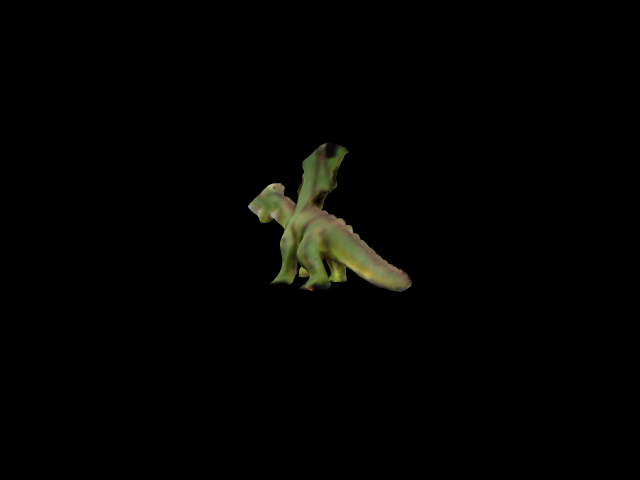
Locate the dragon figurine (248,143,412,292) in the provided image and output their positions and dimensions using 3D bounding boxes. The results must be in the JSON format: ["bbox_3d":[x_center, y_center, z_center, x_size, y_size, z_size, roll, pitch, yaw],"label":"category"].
[{"bbox_3d":[0.003,-0.043,0.850,0.122,0.243,0.409,3,-4,-39],"label":"dragon figurine"}]
